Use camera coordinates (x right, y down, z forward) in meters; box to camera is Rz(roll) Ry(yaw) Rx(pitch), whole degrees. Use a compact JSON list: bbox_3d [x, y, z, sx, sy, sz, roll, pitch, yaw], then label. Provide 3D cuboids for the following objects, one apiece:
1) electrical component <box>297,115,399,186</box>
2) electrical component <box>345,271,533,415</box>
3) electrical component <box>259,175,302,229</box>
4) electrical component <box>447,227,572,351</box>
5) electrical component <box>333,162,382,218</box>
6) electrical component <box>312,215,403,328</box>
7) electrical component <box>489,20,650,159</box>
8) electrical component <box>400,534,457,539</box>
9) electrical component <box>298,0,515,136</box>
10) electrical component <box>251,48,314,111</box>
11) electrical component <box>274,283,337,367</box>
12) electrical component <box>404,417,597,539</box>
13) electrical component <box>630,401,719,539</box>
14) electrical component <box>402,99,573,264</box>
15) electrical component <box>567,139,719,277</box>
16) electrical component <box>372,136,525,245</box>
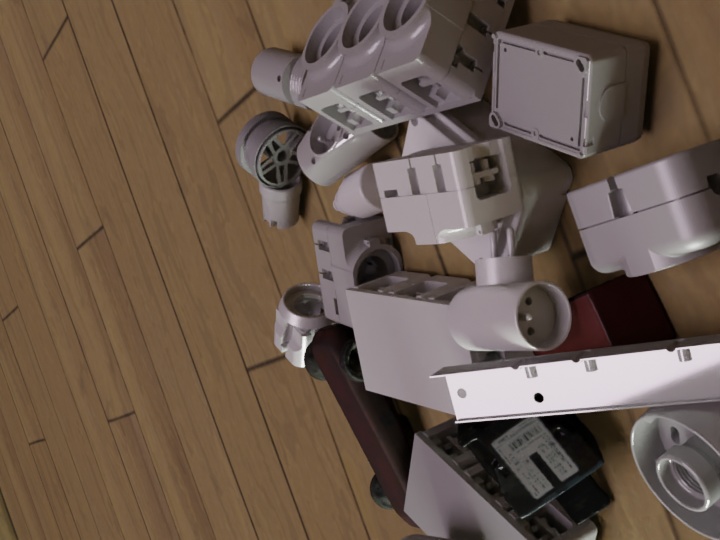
[{"bbox_3d":[-0.012,-0.120,0.871,0.077,0.044,0.079,-33,51,39],"label":"electrical component"},{"bbox_3d":[0.063,0.054,0.837,0.150,0.062,0.089,7,112,56],"label":"electrical component"},{"bbox_3d":[-0.074,-0.067,1.007,0.040,0.040,0.046,43,144,37],"label":"electrical component"},{"bbox_3d":[0.094,0.012,0.691,0.077,0.044,0.079,-8,85,62],"label":"electrical component"},{"bbox_3d":[0.001,-0.063,0.891,0.078,0.040,0.040,-19,90,59],"label":"electrical component"},{"bbox_3d":[0.000,0.000,0.916,0.056,0.050,0.089,17,120,54],"label":"electrical component"},{"bbox_3d":[0.124,-0.114,0.654,0.096,0.061,0.061,30,130,47],"label":"electrical component"},{"bbox_3d":[0.056,0.246,0.799,0.064,0.099,0.099,-20,89,52],"label":"electrical component"},{"bbox_3d":[0.026,-0.155,0.733,0.150,0.062,0.089,-5,62,57],"label":"electrical component"},{"bbox_3d":[-0.054,-0.163,0.920,0.081,0.043,0.043,26,127,49],"label":"electrical component"},{"bbox_3d":[-0.048,0.049,1.011,0.078,0.058,0.057,43,142,37],"label":"electrical component"},{"bbox_3d":[0.108,0.192,0.840,0.150,0.062,0.089,40,137,40],"label":"electrical component"},{"bbox_3d":[0.216,0.111,0.652,0.099,0.064,0.099,44,153,30],"label":"electrical component"},{"bbox_3d":[0.083,-0.062,0.749,0.113,0.057,0.078,45,140,35],"label":"electrical component"},{"bbox_3d":[0.174,-0.032,0.627,0.095,0.054,0.059,-20,89,58],"label":"electrical component"},{"bbox_3d":[0.056,-0.049,0.690,0.089,0.050,0.055,0,105,56],"label":"electrical component"}]
